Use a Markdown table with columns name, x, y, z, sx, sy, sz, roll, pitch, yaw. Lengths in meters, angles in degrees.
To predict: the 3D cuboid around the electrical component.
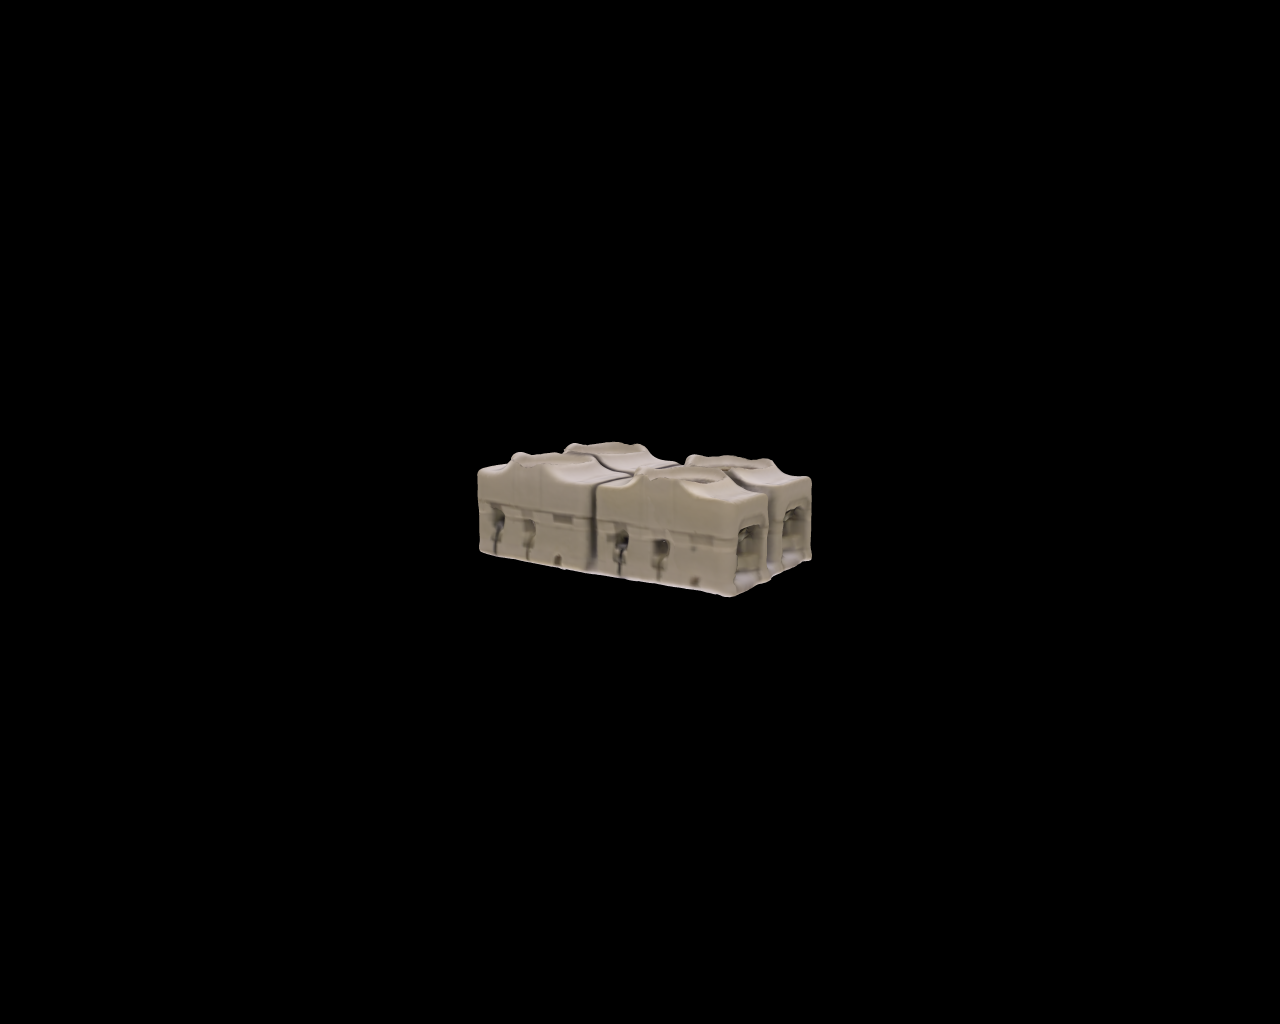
| name | x | y | z | sx | sy | sz | roll | pitch | yaw |
| --- | --- | --- | --- | --- | --- | --- | --- | --- | --- |
| electrical component | 0.001 | -0.003 | 0.650 | 0.186 | 0.060 | 0.105 | 8 | 14 | 35 |
